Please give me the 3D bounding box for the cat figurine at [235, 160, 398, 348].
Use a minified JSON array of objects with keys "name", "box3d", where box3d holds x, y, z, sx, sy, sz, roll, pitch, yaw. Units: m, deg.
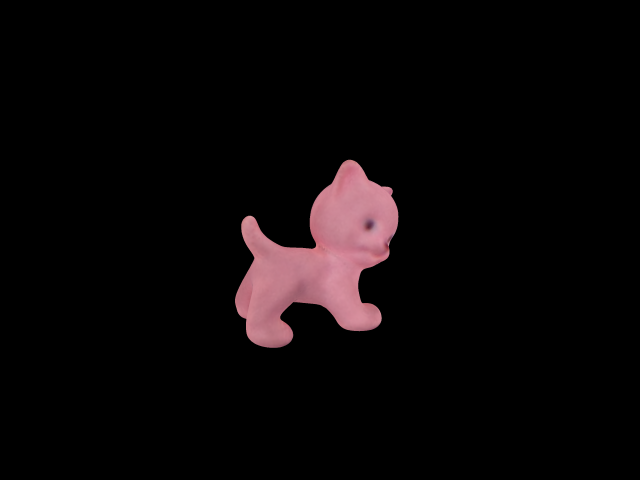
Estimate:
[{"name":"cat figurine","box3d":[0.004,0.001,0.400,0.128,0.118,0.067,-8,20,-22]}]
